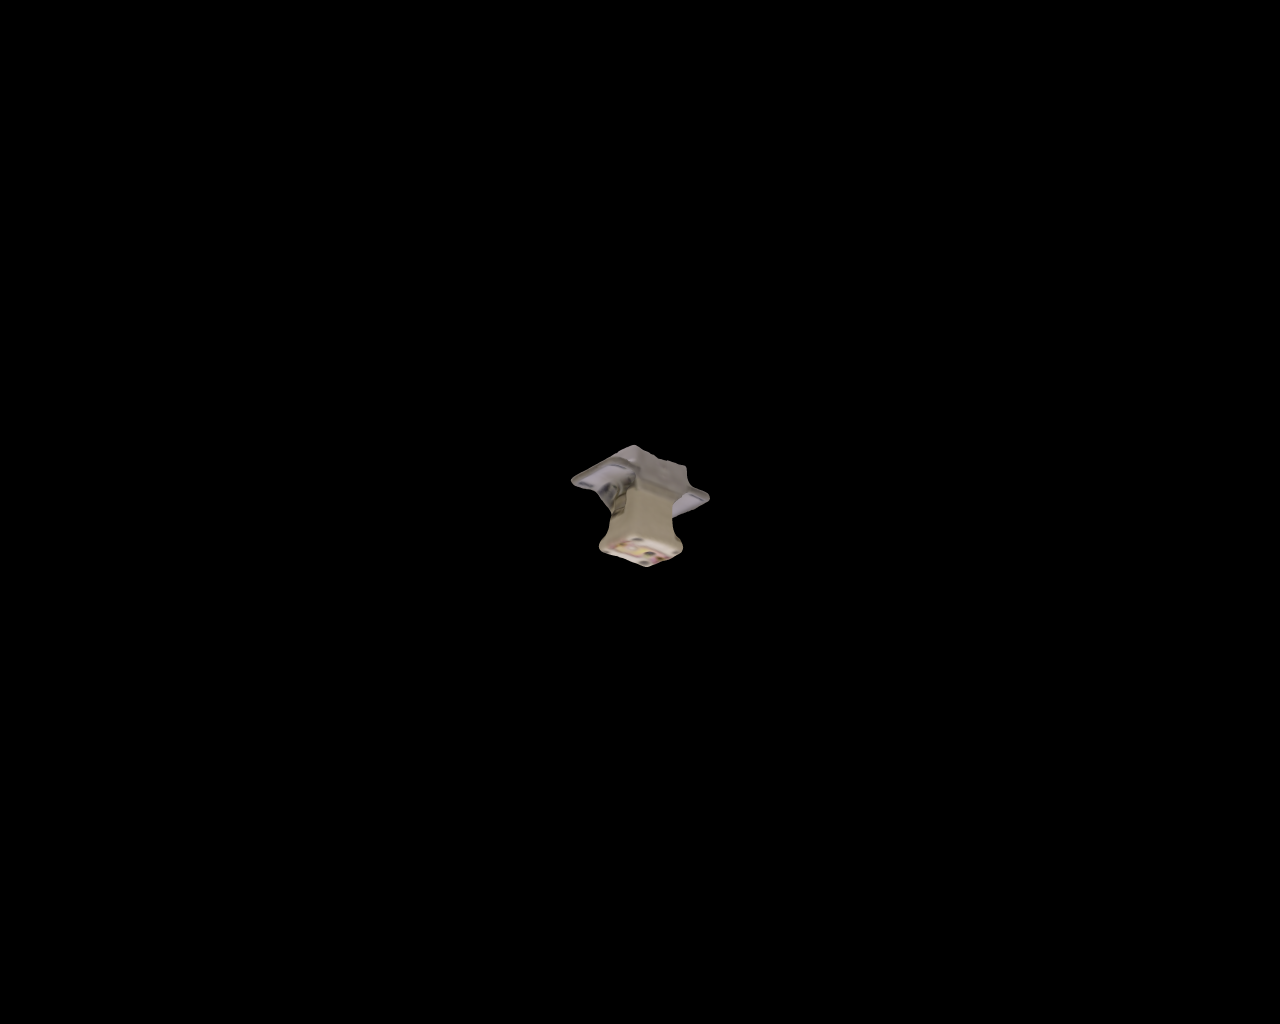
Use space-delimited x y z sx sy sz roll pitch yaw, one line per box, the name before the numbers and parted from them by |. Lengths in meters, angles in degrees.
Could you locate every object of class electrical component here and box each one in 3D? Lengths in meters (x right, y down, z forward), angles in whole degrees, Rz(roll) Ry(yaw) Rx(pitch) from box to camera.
electrical component | 0.001 -0.003 0.650 0.081 0.064 0.042 20 -32 -36
